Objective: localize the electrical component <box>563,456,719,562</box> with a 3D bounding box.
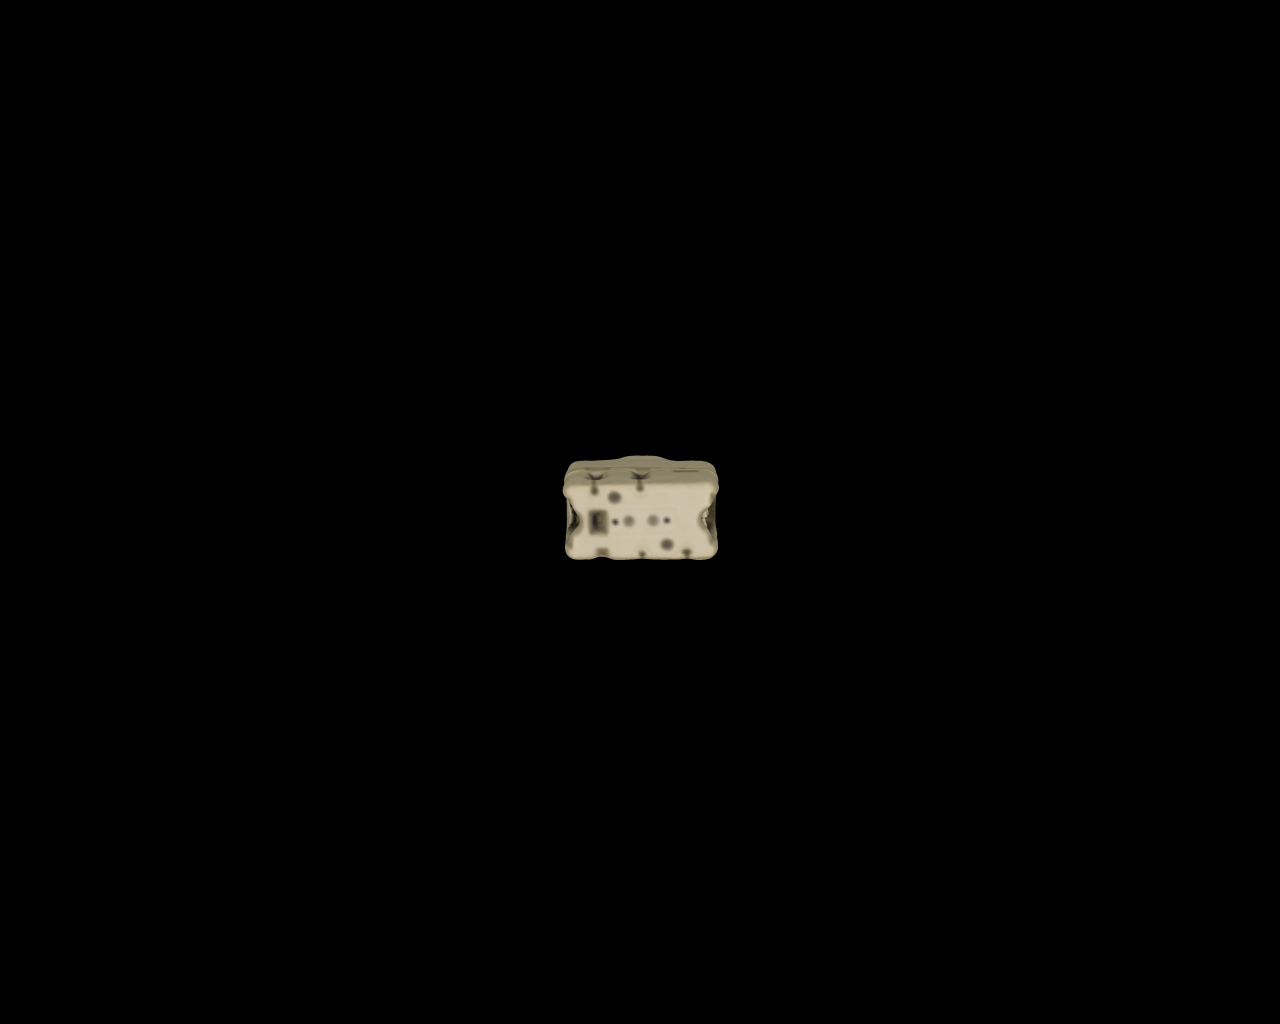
[{"bbox_3d":[0.001,-0.003,0.650,0.089,0.050,0.056,0,17,0],"label":"electrical component"}]
